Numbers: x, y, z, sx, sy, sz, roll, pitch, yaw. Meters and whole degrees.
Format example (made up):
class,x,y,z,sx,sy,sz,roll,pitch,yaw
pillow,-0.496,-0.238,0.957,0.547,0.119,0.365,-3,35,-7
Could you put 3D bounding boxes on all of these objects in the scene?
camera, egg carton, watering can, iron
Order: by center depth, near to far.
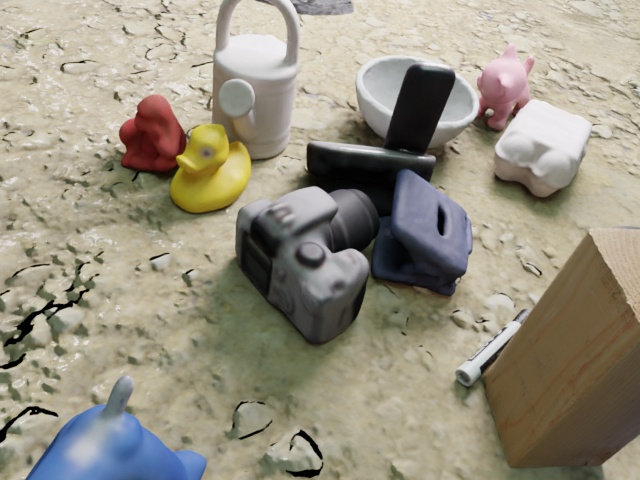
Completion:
class,x,y,z,sx,sy,sz,roll,pitch,yaw
iron,-0.166,0.200,0.313,0.118,0.141,0.258,22,47,9
camera,0.005,0.002,0.562,0.137,0.101,0.143,-27,58,-32
watering can,-0.074,-0.193,0.663,0.101,0.194,0.172,-3,48,-15
egg carton,0.297,-0.124,0.764,0.107,0.069,0.150,28,48,14

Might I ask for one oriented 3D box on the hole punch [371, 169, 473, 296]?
class,x,y,z,sx,sy,sz,roll,pitch,yaw
hole punch,0.114,-0.011,0.604,0.101,0.091,0.108,13,46,0

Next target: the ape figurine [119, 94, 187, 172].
class,x,y,z,sx,sy,sz,roll,pitch,yaw
ape figurine,-0.186,-0.123,0.644,0.076,0.092,0.077,-26,57,-31

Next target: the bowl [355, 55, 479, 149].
class,x,y,z,sx,sy,sz,roll,pitch,yaw
bowl,0.122,-0.174,0.769,0.167,0.075,0.167,6,47,-6

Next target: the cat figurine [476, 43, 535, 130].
class,x,y,z,sx,sy,sz,roll,pitch,yaw
cat figurine,0.268,-0.225,0.818,0.067,0.118,0.128,40,52,24

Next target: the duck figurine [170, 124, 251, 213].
class,x,y,z,sx,sy,sz,roll,pitch,yaw
duck figurine,-0.119,-0.090,0.632,0.077,0.086,0.105,34,50,19

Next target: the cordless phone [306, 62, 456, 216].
class,x,y,z,sx,sy,sz,roll,pitch,yaw
cordless phone,0.064,-0.122,0.632,0.147,0.185,0.094,4,47,-8

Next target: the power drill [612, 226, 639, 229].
class,x,y,z,sx,sy,sz,roll,pitch,yaw
power drill,0.398,-0.047,0.618,0.076,0.208,0.229,-2,48,-13
